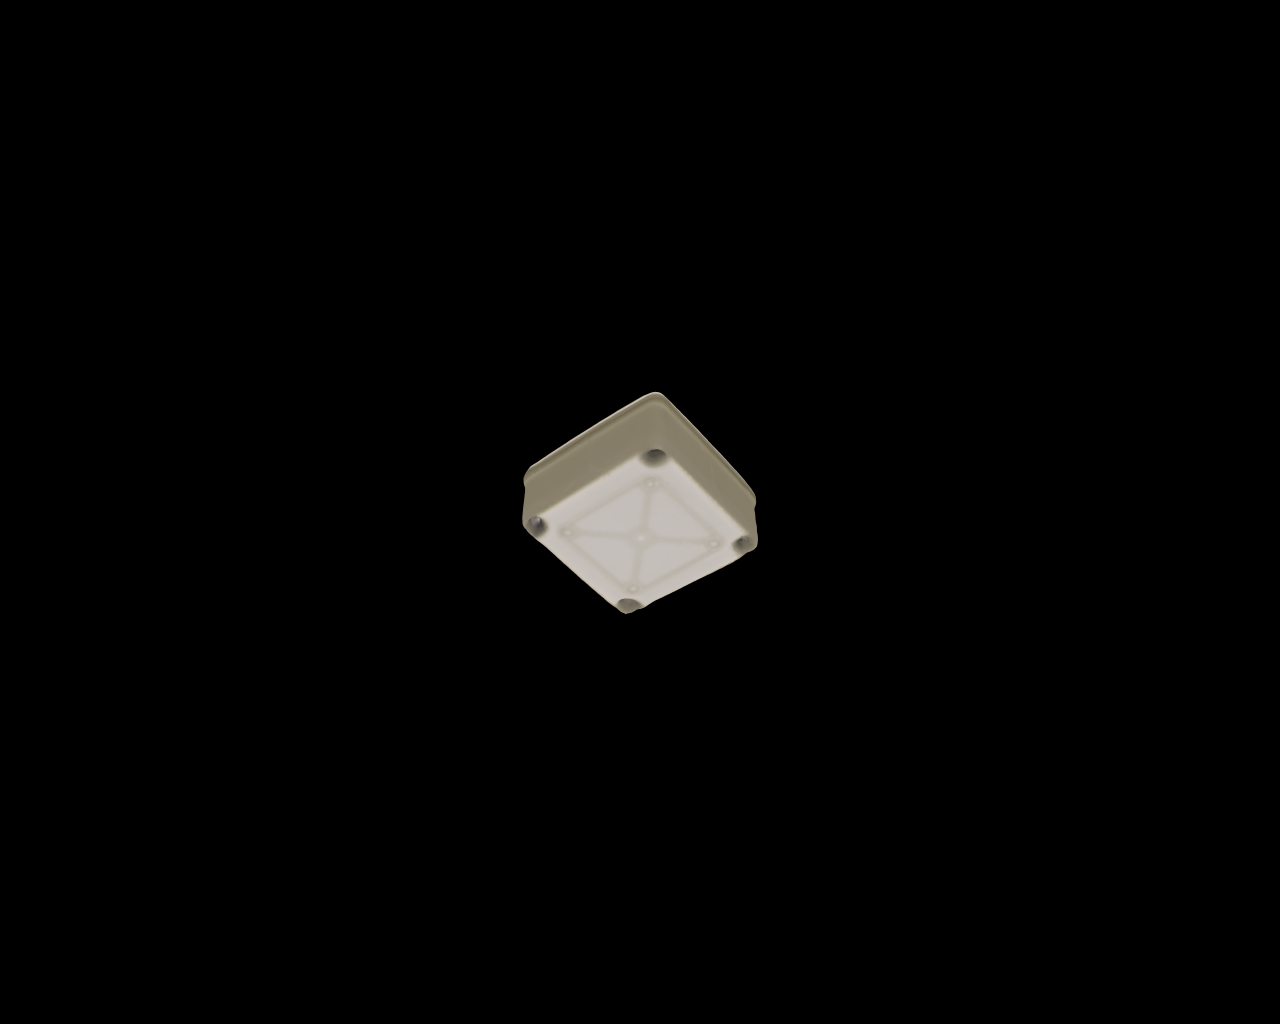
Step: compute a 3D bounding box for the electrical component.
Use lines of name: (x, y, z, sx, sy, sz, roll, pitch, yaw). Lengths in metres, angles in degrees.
electrical component: (0.001, -0.003, 0.650, 0.108, 0.056, 0.108, -29, -54, 24)
